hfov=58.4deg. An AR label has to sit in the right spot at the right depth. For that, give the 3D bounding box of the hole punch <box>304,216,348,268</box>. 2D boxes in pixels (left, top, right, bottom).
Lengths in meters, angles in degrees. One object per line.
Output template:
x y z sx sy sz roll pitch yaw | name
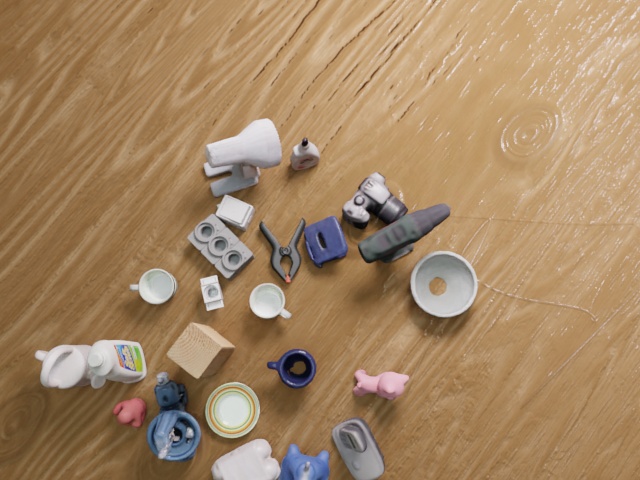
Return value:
0.013 0.005 1.451 0.101 0.091 0.108 -19 80 -4 | hole punch

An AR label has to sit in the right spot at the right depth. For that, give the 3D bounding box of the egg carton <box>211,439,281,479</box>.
-0.176 0.545 1.357 0.150 0.069 0.107 -28 81 -6 | egg carton

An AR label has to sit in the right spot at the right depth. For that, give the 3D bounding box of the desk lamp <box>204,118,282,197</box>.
-0.196 -0.202 1.423 0.203 0.213 0.118 -20 80 -5 | desk lamp

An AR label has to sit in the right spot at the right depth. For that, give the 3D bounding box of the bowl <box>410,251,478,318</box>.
0.306 0.114 1.444 0.167 0.075 0.167 0 79 -1 | bowl

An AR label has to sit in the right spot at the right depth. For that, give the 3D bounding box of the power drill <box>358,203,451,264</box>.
0.197 -0.009 1.397 0.230 0.208 0.075 -28 81 -6 | power drill

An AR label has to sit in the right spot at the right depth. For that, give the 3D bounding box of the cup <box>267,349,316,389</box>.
-0.068 0.310 1.390 0.117 0.095 0.092 6 79 0 | cup

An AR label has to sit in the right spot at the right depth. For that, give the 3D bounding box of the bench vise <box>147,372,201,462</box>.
-0.355 0.415 1.301 0.121 0.220 0.207 -32 81 -6 | bench vise

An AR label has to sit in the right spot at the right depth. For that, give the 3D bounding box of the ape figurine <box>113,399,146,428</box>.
-0.456 0.417 1.364 0.076 0.092 0.078 -38 82 -7 | ape figurine

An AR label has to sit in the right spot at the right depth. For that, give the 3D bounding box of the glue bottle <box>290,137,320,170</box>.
-0.039 -0.224 1.451 0.078 0.173 0.037 -21 80 -5 | glue bottle

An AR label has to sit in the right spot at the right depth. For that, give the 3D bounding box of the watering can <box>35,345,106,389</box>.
-0.581 0.295 1.332 0.173 0.194 0.101 -1 79 -1 | watering can

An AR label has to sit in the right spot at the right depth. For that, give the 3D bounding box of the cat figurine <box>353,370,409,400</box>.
0.147 0.349 1.375 0.128 0.118 0.067 1 79 -1 | cat figurine

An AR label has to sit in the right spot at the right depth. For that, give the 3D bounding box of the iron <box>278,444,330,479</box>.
-0.050 0.614 1.310 0.118 0.141 0.258 11 79 1 | iron

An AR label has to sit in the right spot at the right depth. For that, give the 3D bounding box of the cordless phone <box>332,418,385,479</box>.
0.094 0.488 1.314 0.094 0.185 0.147 -30 81 -6 | cordless phone

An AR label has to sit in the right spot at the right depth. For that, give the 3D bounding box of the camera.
0.147 -0.085 1.465 0.136 0.101 0.143 38 81 6 | camera
